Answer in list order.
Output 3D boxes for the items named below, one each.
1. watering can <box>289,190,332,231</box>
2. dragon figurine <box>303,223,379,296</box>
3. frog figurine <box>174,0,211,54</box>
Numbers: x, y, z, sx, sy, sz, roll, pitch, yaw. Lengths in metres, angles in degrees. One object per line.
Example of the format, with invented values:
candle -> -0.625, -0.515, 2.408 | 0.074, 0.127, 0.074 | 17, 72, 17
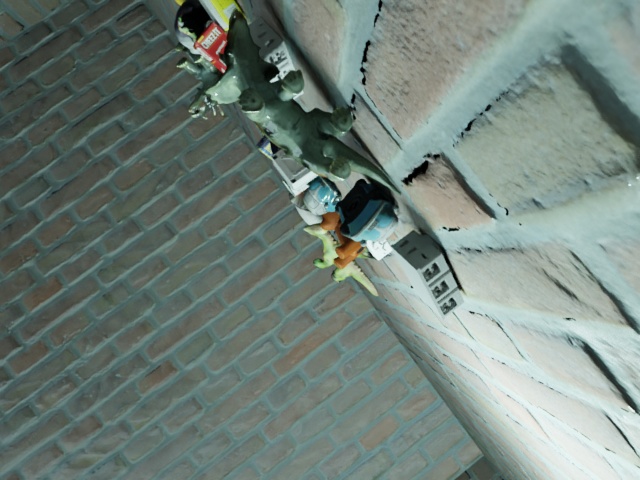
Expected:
watering can -> 0.006, -0.094, 1.877 | 0.352, 0.105, 0.220 | 36, 168, 32
dragon figurine -> 0.104, 0.067, 1.790 | 0.408, 0.124, 0.240 | 35, 160, -13
frog figurine -> -0.318, -0.565, 1.372 | 0.161, 0.123, 0.136 | -101, 8, -79
